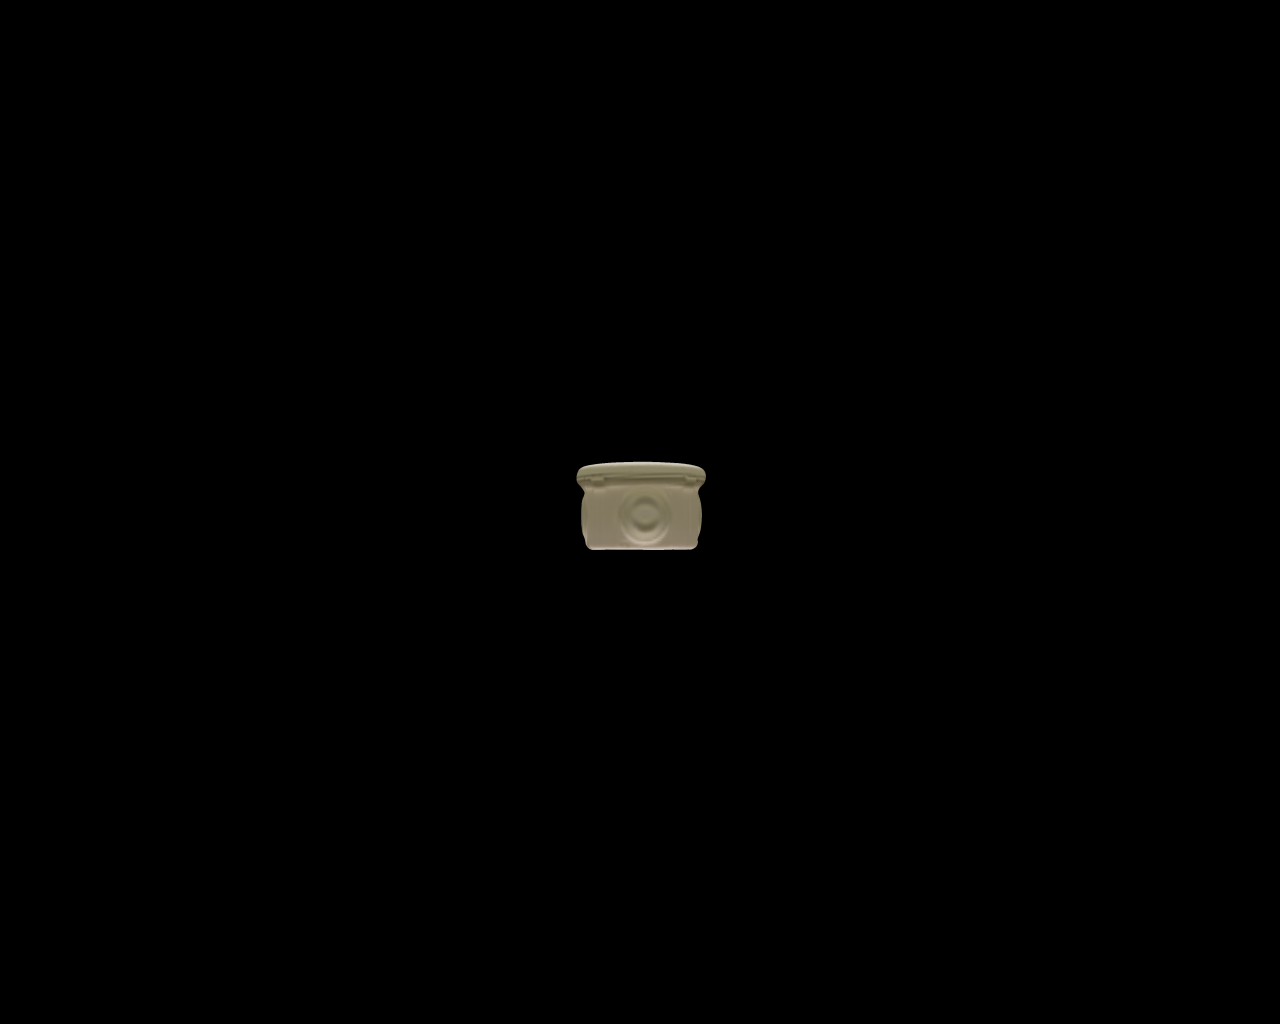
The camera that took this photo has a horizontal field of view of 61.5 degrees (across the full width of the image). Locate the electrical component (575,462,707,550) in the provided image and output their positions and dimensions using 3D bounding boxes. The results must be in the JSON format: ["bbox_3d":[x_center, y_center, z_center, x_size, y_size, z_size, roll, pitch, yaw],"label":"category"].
[{"bbox_3d":[0.001,-0.003,0.650,0.080,0.051,0.080,0,-2,0],"label":"electrical component"}]
